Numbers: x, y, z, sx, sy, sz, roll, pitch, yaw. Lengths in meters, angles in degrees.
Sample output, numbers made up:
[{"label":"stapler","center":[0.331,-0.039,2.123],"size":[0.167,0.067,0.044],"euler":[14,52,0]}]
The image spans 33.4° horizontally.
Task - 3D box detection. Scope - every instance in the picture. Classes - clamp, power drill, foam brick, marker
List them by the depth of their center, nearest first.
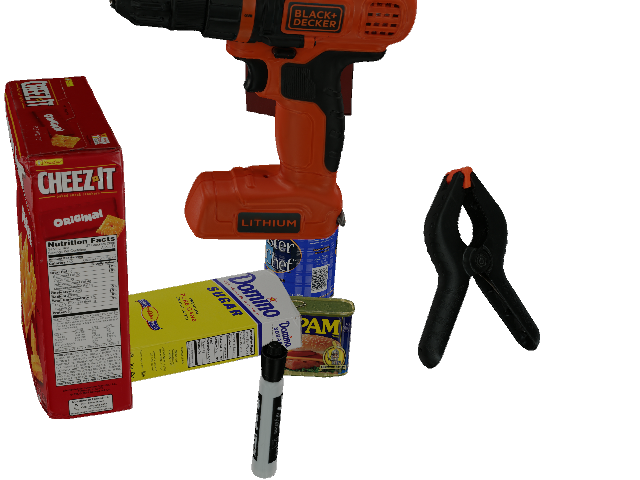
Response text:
[{"label":"power drill","center":[-0.042,-0.089,0.672],"size":[0.184,0.188,0.057],"euler":[1,37,-12]},{"label":"marker","center":[-0.037,0.122,0.771],"size":[0.020,0.121,0.020],"euler":[5,33,-3]},{"label":"foam brick","center":[-0.018,-0.132,0.899],"size":[0.078,0.051,0.053],"euler":[-6,16,-35]},{"label":"clamp","center":[0.120,0.026,0.910],"size":[0.120,0.171,0.039],"euler":[-16,0,-33]}]

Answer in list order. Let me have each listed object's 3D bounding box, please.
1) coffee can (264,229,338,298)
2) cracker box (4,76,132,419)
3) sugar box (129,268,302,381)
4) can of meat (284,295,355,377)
[{"label":"coffee can","center":[-0.027,0.007,1.491],"size":[0.103,0.140,0.103],"euler":[3,25,-2]},{"label":"cracker box","center":[-0.194,0.002,0.811],"size":[0.072,0.214,0.164],"euler":[-7,28,-19]},{"label":"sugar box","center":[-0.114,0.079,1.021],"size":[0.176,0.048,0.093],"euler":[-13,33,-17]},{"label":"can of meat","center":[-0.013,0.115,1.275],"size":[0.102,0.084,0.057],"euler":[3,14,-3]}]
